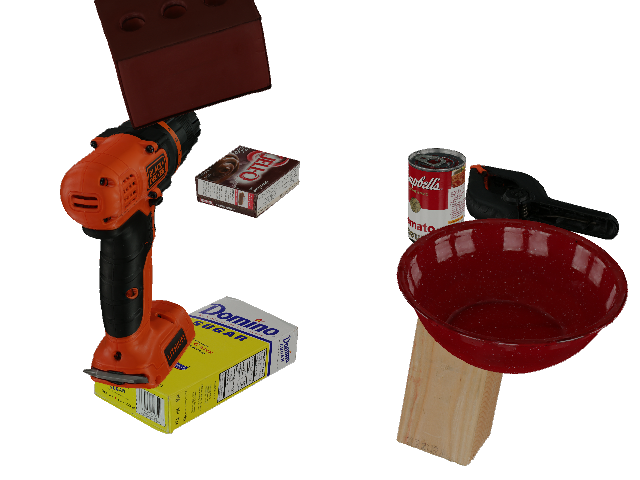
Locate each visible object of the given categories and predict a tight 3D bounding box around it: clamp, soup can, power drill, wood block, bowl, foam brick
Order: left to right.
[{"bbox_3d":[-0.132,0.001,0.800,0.057,0.188,0.184,5,24,15],"label":"power drill"},{"bbox_3d":[-0.071,-0.102,0.555,0.078,0.053,0.051,-19,-34,-7],"label":"foam brick"},{"bbox_3d":[0.137,-0.051,1.270,0.068,0.102,0.068,-1,26,0],"label":"soup can"},{"bbox_3d":[0.157,0.134,1.206,0.090,0.206,0.090,17,22,22],"label":"wood block"},{"bbox_3d":[0.135,0.047,0.768,0.162,0.055,0.162,-1,32,0],"label":"bowl"},{"bbox_3d":[0.205,-0.031,1.037,0.120,0.039,0.171,-8,34,-13],"label":"clamp"}]

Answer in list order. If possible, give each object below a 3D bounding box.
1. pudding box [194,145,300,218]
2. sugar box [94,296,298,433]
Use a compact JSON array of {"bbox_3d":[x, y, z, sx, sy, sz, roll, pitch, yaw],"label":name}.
[{"bbox_3d":[-0.090,-0.075,1.335,0.090,0.039,0.113,15,34,23],"label":"pudding box"},{"bbox_3d":[-0.110,0.108,0.975,0.093,0.048,0.175,22,31,31],"label":"sugar box"}]
